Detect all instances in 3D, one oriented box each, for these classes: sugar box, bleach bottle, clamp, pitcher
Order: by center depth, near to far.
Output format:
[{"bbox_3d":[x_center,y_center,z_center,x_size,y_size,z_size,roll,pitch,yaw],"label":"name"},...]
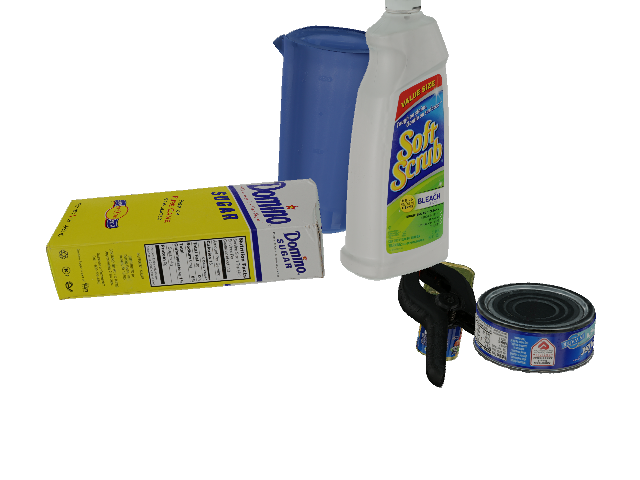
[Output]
[{"bbox_3d":[-0.087,-0.003,0.721,0.176,0.048,0.093,-8,23,1],"label":"sugar box"},{"bbox_3d":[0.067,-0.097,0.949,0.102,0.251,0.068,-14,24,-29],"label":"bleach bottle"},{"bbox_3d":[0.139,0.074,1.074,0.120,0.039,0.171,0,44,-21],"label":"clamp"},{"bbox_3d":[0.019,-0.134,1.315,0.144,0.243,0.149,-4,25,-23],"label":"pitcher"}]

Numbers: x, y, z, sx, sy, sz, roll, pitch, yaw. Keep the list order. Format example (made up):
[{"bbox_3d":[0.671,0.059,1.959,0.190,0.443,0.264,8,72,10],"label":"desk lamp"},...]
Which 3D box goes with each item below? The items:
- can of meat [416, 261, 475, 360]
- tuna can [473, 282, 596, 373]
[{"bbox_3d":[0.150,0.085,1.294,0.057,0.084,0.102,11,25,7],"label":"can of meat"},{"bbox_3d":[0.154,0.061,0.767,0.086,0.034,0.086,0,21,0],"label":"tuna can"}]
